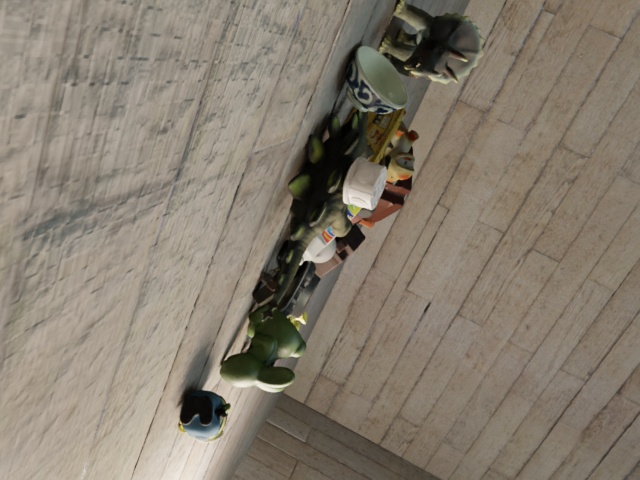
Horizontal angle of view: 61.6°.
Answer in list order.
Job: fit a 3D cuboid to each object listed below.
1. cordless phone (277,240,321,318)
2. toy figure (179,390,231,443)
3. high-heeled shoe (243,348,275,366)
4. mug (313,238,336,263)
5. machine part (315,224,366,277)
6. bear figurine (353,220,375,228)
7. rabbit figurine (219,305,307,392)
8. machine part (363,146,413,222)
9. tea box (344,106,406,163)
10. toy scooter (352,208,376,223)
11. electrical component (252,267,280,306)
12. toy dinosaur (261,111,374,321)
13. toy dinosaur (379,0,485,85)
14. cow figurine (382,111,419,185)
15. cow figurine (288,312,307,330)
[{"bbox_3d":[-0.072,0.085,1.157,0.146,0.089,0.184,-60,162,-15],"label":"cordless phone"},{"bbox_3d":[-0.199,0.305,0.943,0.089,0.082,0.180,-57,169,-27],"label":"toy figure"},{"bbox_3d":[-0.120,0.264,1.291,0.145,0.086,0.248,-41,180,-26],"label":"high-heeled shoe"},{"bbox_3d":[-0.003,-0.004,1.265,0.109,0.081,0.107,-62,166,-3],"label":"mug"},{"bbox_3d":[0.043,0.031,1.443,0.179,0.056,0.179,-40,-178,2],"label":"machine part"},{"bbox_3d":[0.098,-0.080,1.546,0.196,0.132,0.120,-60,163,-71],"label":"bear figurine"},{"bbox_3d":[-0.122,0.243,1.105,0.170,0.159,0.121,-42,173,-29],"label":"rabbit figurine"},{"bbox_3d":[0.153,-0.162,1.412,0.201,0.087,0.201,-33,-134,59],"label":"machine part"},{"bbox_3d":[0.099,-0.220,1.116,0.169,0.098,0.068,-59,171,-24],"label":"tea box"},{"bbox_3d":[0.069,-0.094,1.337,0.184,0.075,0.135,-27,-134,40],"label":"toy scooter"},{"bbox_3d":[-0.099,0.091,1.056,0.078,0.045,0.102,-35,171,2],"label":"electrical component"},{"bbox_3d":[0.002,-0.079,0.932,0.198,0.105,0.471,50,57,-75],"label":"toy dinosaur"},{"bbox_3d":[0.229,-0.379,1.100,0.131,0.192,0.405,-63,172,15],"label":"toy dinosaur"},{"bbox_3d":[0.170,-0.219,1.270,0.127,0.085,0.195,-54,-140,39],"label":"cow figurine"},{"bbox_3d":[-0.097,0.186,1.285,0.167,0.098,0.068,-25,108,-71],"label":"cow figurine"}]
